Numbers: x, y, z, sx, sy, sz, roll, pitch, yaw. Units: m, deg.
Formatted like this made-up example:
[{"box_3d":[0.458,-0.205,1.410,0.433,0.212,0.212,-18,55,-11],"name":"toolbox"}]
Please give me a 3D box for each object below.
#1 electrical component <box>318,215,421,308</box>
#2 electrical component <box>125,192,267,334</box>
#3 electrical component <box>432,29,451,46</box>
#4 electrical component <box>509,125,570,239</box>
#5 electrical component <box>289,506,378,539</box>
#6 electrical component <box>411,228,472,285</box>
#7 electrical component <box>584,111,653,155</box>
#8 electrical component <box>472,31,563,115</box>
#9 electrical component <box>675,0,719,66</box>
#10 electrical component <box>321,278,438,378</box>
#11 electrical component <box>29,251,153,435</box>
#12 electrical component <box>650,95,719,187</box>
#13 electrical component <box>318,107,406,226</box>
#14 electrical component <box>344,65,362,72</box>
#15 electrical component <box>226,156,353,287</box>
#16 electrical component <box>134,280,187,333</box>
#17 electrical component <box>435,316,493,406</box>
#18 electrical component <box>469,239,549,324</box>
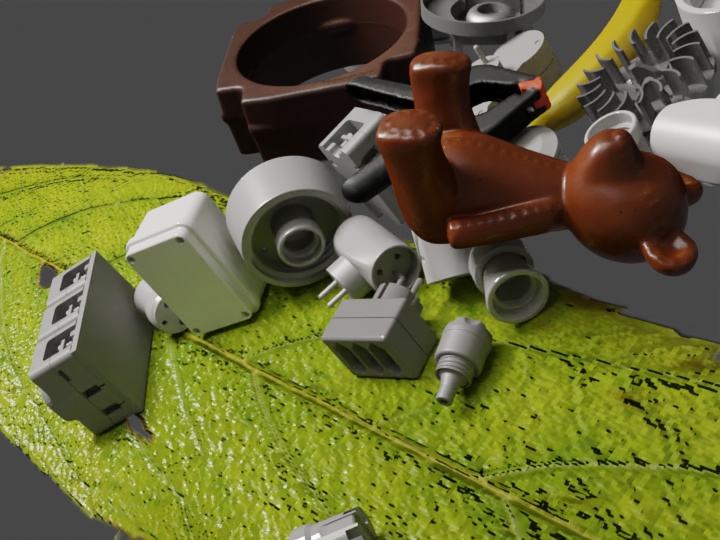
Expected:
[{"box_3d":[0.000,0.000,0.868,0.079,0.044,0.077,-43,32,-5],"name":"electrical component"},{"box_3d":[-0.143,-0.004,0.957,0.078,0.113,0.057,-19,35,31],"name":"electrical component"},{"box_3d":[0.094,-0.282,1.119,0.100,0.048,0.099,7,55,50],"name":"electrical component"},{"box_3d":[0.123,-0.067,0.818,0.080,0.051,0.080,-27,34,20],"name":"electrical component"},{"box_3d":[-0.015,0.173,0.675,0.046,0.040,0.040,-26,34,10],"name":"electrical component"},{"box_3d":[0.063,-0.030,0.822,0.044,0.077,0.079,-15,-4,4],"name":"electrical component"},{"box_3d":[0.190,-0.085,0.775,0.040,0.046,0.040,-27,34,20],"name":"electrical component"},{"box_3d":[0.111,-0.158,0.922,0.138,0.073,0.052,-51,33,-18],"name":"electrical component"},{"box_3d":[0.293,-0.214,0.815,0.108,0.060,0.108,-27,34,20],"name":"electrical component"},{"box_3d":[0.022,0.036,0.798,0.066,0.047,0.076,-3,47,44],"name":"electrical component"},{"box_3d":[-0.248,0.068,0.998,0.062,0.089,0.150,-30,33,15],"name":"electrical component"},{"box_3d":[0.252,-0.099,0.731,0.079,0.044,0.077,-47,32,-12],"name":"electrical component"},{"box_3d":[0.018,-0.091,0.920,0.055,0.089,0.050,-48,33,-12],"name":"electrical component"},{"box_3d":[0.010,-0.276,1.185,0.108,0.060,0.108,-27,33,20],"name":"electrical component"},{"box_3d":[-0.056,-0.035,0.916,0.108,0.108,0.060,-35,38,8],"name":"electrical component"},{"box_3d":[-0.184,0.032,1.019,0.045,0.045,0.055,-46,33,-10],"name":"electrical component"},{"box_3d":[0.066,0.064,0.730,0.035,0.035,0.061,-7,46,41],"name":"electrical component"},{"box_3d":[0.103,0.004,0.755,0.045,0.045,0.055,-34,32,10],"name":"electrical component"}]
